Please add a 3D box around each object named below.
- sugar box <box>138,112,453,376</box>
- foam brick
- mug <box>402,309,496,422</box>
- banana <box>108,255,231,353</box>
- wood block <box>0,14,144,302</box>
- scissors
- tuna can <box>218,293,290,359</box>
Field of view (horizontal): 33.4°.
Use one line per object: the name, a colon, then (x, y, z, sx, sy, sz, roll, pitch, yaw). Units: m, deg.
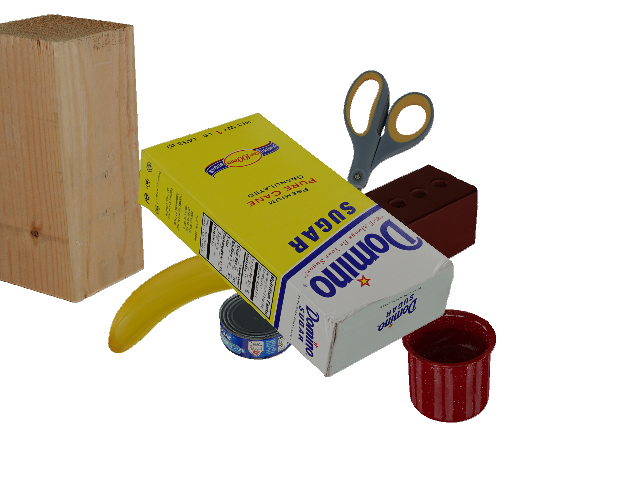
sugar box: (-0.017, -0.005, 0.610, 0.093, 0.048, 0.176, -24, 47, -36)
foam brick: (0.073, -0.015, 0.802, 0.078, 0.051, 0.053, -26, 39, -32)
mug: (0.138, 0.124, 1.090, 0.093, 0.081, 0.117, 19, 40, 33)
banana: (-0.121, 0.051, 0.978, 0.198, 0.069, 0.037, -19, 26, 14)
wood block: (-0.206, -0.068, 0.854, 0.091, 0.206, 0.090, 13, 24, 27)
scissors: (0.056, -0.065, 1.015, 0.096, 0.202, 0.016, 4, -12, 7)
tuna can: (-0.070, 0.093, 1.194, 0.086, 0.034, 0.086, 1, 36, -1)
